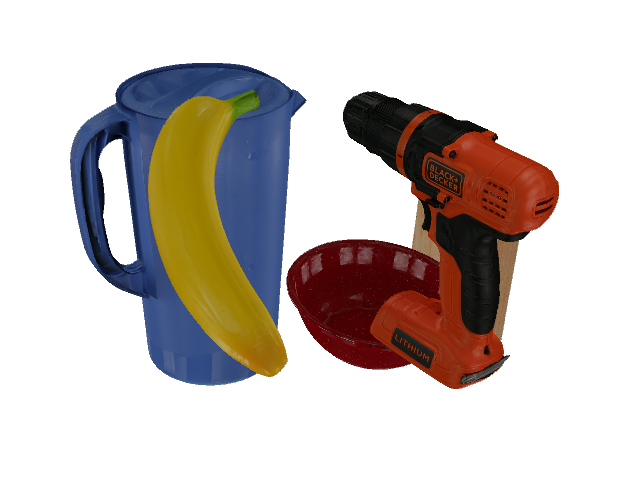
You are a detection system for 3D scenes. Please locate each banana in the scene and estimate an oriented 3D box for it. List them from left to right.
[{"bbox_3d":[-0.061,-0.014,0.596,0.069,0.198,0.037,-4,-33,-6],"label":"banana"}]

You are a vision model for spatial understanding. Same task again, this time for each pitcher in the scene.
[{"bbox_3d":[-0.098,-0.009,0.842,0.149,0.243,0.145,7,27,11],"label":"pitcher"}]

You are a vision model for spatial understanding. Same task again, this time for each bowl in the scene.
[{"bbox_3d":[0.047,0.064,0.941,0.162,0.055,0.162,6,32,-4],"label":"bowl"}]

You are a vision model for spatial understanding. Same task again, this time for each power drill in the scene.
[{"bbox_3d":[0.079,-0.002,0.767,0.057,0.188,0.185,-22,38,-33],"label":"power drill"}]

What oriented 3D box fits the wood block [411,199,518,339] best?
[{"bbox_3d":[0.158,0.018,1.178,0.090,0.206,0.090,20,26,31],"label":"wood block"}]
